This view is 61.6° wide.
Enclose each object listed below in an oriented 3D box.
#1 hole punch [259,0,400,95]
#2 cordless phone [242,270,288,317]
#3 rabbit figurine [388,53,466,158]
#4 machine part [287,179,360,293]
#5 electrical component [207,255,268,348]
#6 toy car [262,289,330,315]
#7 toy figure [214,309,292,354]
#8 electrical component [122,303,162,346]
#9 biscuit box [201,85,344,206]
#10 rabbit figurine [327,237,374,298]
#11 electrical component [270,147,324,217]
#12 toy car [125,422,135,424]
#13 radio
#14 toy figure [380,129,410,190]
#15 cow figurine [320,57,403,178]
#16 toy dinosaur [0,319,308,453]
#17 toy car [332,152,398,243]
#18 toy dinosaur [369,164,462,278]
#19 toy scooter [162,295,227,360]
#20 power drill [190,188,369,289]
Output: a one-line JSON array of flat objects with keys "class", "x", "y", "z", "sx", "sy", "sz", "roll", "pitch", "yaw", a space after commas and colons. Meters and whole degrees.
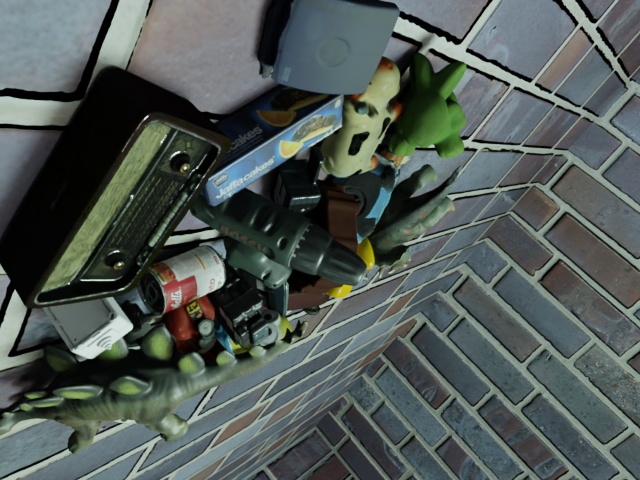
[{"class": "hole punch", "x": 0.007, "y": -0.212, "z": 0.558, "sx": 0.116, "sy": 0.092, "sz": 0.142, "roll": -24, "pitch": 156, "yaw": -35}, {"class": "cordless phone", "x": -0.053, "y": 0.034, "z": 0.963, "sx": 0.184, "sy": 0.089, "sz": 0.146, "roll": -54, "pitch": 166, "yaw": -27}, {"class": "rabbit figurine", "x": 0.170, "y": -0.192, "z": 0.809, "sx": 0.170, "sy": 0.121, "sz": 0.159, "roll": -50, "pitch": 153, "yaw": -69}, {"class": "machine part", "x": -0.002, "y": -0.002, "z": 0.821, "sx": 0.056, "sy": 0.179, "sz": 0.179, "roll": 7, "pitch": 133, "yaw": -27}, {"class": "electrical component", "x": -0.134, "y": 0.104, "z": 0.847, "sx": 0.058, "sy": 0.134, "sz": 0.114, "roll": -35, "pitch": 160, "yaw": -21}, {"class": "toy car", "x": -0.061, "y": 0.115, "z": 1.087, "sx": 0.202, "sy": 0.053, "sz": 0.089, "roll": -6, "pitch": 125, "yaw": -39}, {"class": "toy figure", "x": -0.138, "y": 0.166, "z": 0.942, "sx": 0.180, "sy": 0.082, "sz": 0.089, "roll": -10, "pitch": 171, "yaw": 10}, {"class": "electrical component", "x": -0.268, "y": 0.128, "z": 0.769, "sx": 0.078, "sy": 0.045, "sz": 0.102, "roll": -33, "pitch": 158, "yaw": -29}, {"class": "biscuit box", "x": -0.066, "y": -0.122, "z": 0.630, "sx": 0.203, "sy": 0.063, "sz": 0.059, "roll": -37, "pitch": 158, "yaw": -19}, {"class": "rabbit figurine", "x": 0.032, "y": 0.015, "z": 1.010, "sx": 0.173, "sy": 0.122, "sz": 0.162, "roll": -66, "pitch": -164, "yaw": -4}, {"class": "electrical component", "x": -0.031, "y": -0.076, "z": 0.753, "sx": 0.048, "sy": 0.075, "sz": 0.119, "roll": -8, "pitch": 150, "yaw": -21}, {"class": "toy car", "x": -0.296, "y": 0.259, "z": 0.969, "sx": 0.073, "sy": 0.056, "sz": 0.201, "roll": 3, "pitch": 129, "yaw": -56}, {"class": "radio", "x": -0.197, "y": -0.040, "z": 0.526, "sx": 0.229, "sy": 0.073, "sz": 0.131, "roll": -50, "pitch": 159, "yaw": 17}, {"class": "toy figure", "x": 0.127, "y": -0.138, "z": 0.977, "sx": 0.058, "sy": 0.064, "sz": 0.154, "roll": 13, "pitch": 136, "yaw": -15}, {"class": "cow figurine", "x": 0.051, "y": -0.166, "z": 0.743, "sx": 0.127, "sy": 0.085, "sz": 0.194, "roll": -34, "pitch": 160, "yaw": -40}, {"class": "toy dinosaur", "x": -0.234, "y": 0.191, "z": 0.709, "sx": 0.472, "sy": 0.105, "sz": 0.198, "roll": -16, "pitch": 145, "yaw": 0}, {"class": "toy car", "x": 0.066, "y": -0.082, "z": 0.928, "sx": 0.161, "sy": 0.109, "sz": 0.103, "roll": -62, "pitch": 177, "yaw": 16}, {"class": "toy dinosaur", "x": 0.155, "y": -0.034, "z": 1.070, "sx": 0.192, "sy": 0.131, "sz": 0.404, "roll": -46, "pitch": 170, "yaw": -9}, {"class": "toy scooter", "x": -0.190, "y": 0.147, "z": 0.828, "sx": 0.075, "sy": 0.135, "sz": 0.183, "roll": -30, "pitch": 155, "yaw": -29}, {"class": "power drill", "x": -0.059, "y": 0.011, "z": 0.710, "sx": 0.086, "sy": 0.232, "sz": 0.207, "roll": -61, "pitch": -178, "yaw": -11}]
